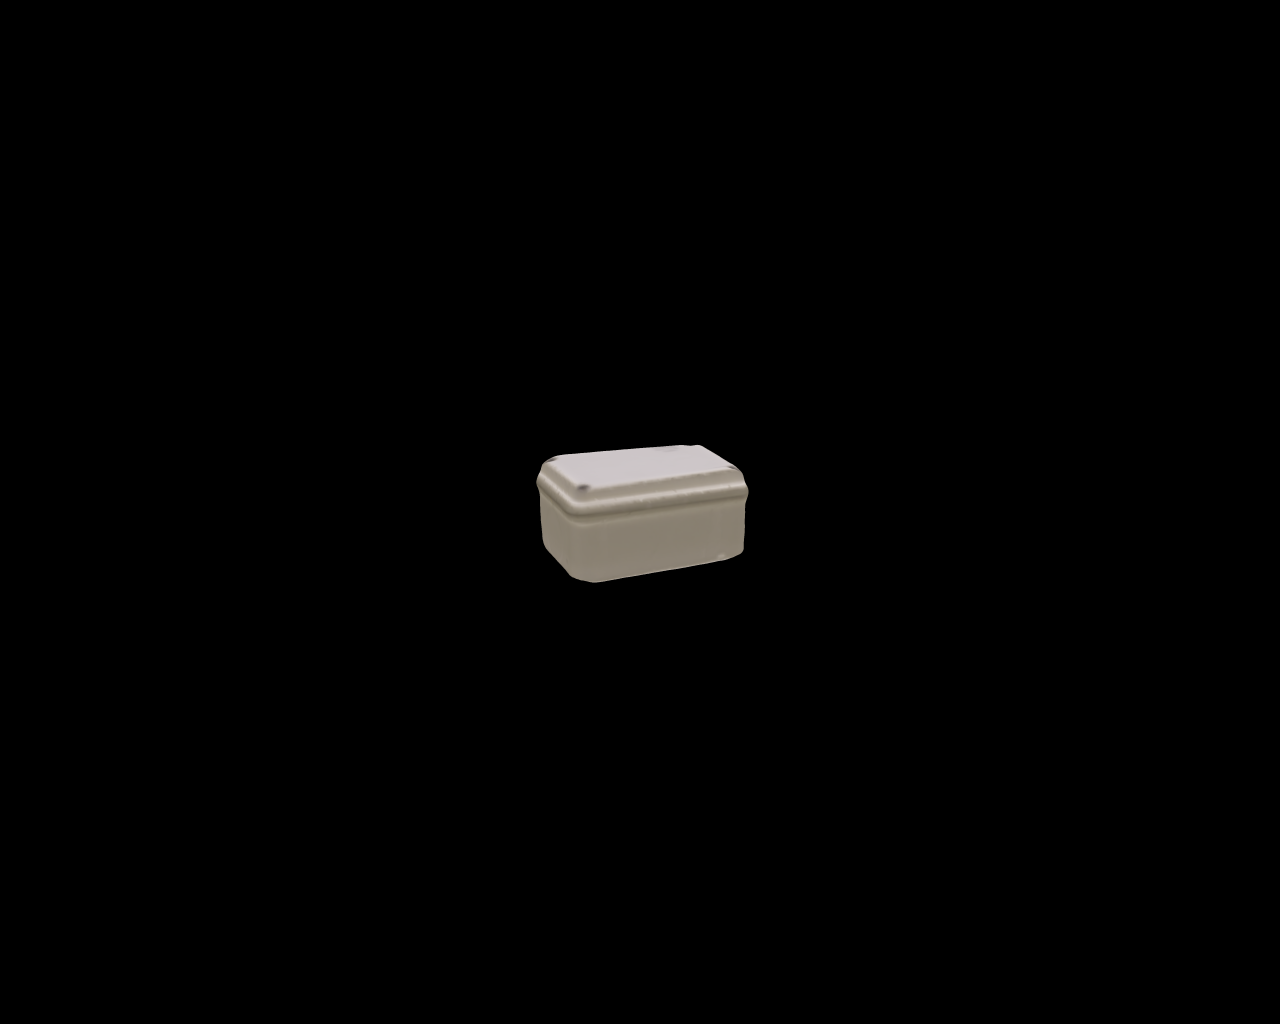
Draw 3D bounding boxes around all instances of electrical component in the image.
[{"bbox_3d":[0.001,-0.003,0.650,0.113,0.057,0.078,-7,20,-20],"label":"electrical component"}]
